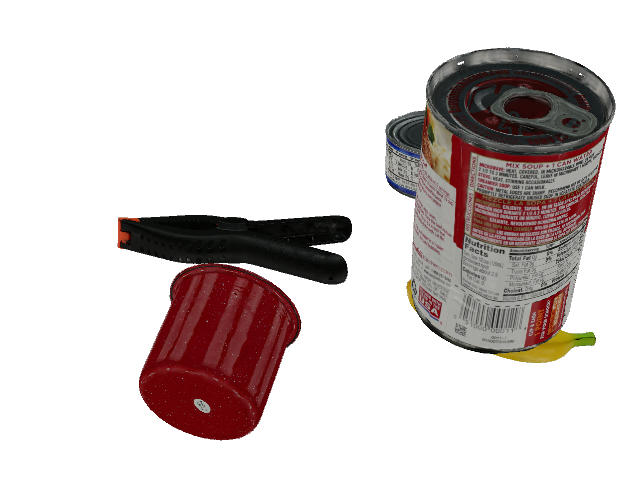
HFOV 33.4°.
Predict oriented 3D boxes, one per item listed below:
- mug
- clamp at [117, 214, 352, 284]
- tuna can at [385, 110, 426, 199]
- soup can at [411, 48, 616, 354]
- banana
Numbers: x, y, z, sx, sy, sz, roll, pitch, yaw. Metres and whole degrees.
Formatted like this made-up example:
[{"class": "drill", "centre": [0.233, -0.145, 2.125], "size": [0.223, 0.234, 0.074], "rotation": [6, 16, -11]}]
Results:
[{"class": "mug", "centre": [-0.076, 0.080, 0.704], "size": [0.093, 0.081, 0.117], "rotation": [41, -44, -23]}, {"class": "clamp", "centre": [-0.070, 0.002, 0.913], "size": [0.210, 0.036, 0.164], "rotation": [2, 13, -4]}, {"class": "tuna can", "centre": [0.082, -0.052, 0.658], "size": [0.086, 0.034, 0.086], "rotation": [0, 25, 0]}, {"class": "soup can", "centre": [0.072, -0.014, 0.416], "size": [0.068, 0.102, 0.068], "rotation": [0, 39, 0]}, {"class": "banana", "centre": [0.146, 0.075, 0.975], "size": [0.198, 0.037, 0.069], "rotation": [19, 15, 36]}]
